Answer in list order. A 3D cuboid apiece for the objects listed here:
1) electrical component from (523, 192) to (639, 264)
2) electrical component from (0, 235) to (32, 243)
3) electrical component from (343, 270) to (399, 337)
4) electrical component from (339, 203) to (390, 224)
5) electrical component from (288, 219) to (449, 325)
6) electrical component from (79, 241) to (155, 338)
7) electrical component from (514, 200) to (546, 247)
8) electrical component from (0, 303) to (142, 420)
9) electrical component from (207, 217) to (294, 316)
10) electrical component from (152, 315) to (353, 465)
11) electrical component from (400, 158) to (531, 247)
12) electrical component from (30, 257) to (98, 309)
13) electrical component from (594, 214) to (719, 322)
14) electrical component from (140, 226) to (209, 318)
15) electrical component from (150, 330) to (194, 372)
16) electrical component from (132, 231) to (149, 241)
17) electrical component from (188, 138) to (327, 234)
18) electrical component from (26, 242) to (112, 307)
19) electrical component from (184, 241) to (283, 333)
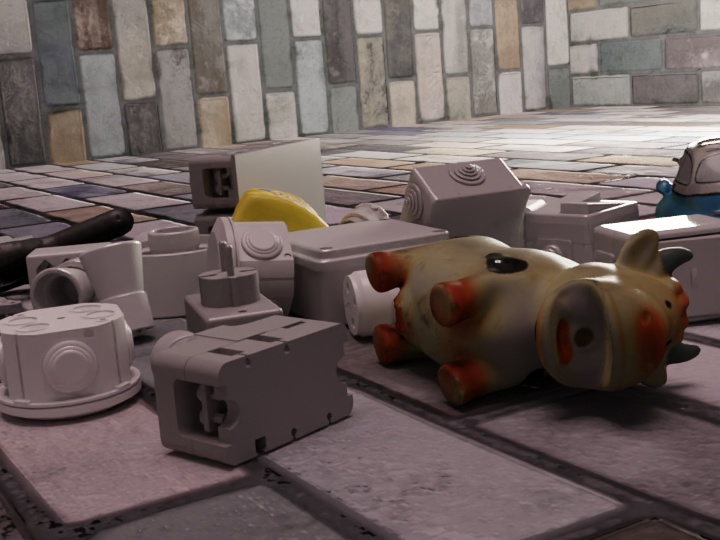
[{"bbox_3d":[0.175,-0.027,0.861,0.062,0.061,0.096,6,15,43],"label":"electrical component"},{"bbox_3d":[-0.345,-0.010,1.031,0.043,0.043,0.081,5,14,42],"label":"electrical component"},{"bbox_3d":[0.020,0.020,0.719,0.055,0.045,0.045,-7,11,-13],"label":"electrical component"},{"bbox_3d":[-0.002,-0.035,1.026,0.048,0.048,0.062,3,20,33],"label":"electrical component"},{"bbox_3d":[0.000,0.000,0.801,0.109,0.056,0.109,-9,12,-24],"label":"electrical component"},{"bbox_3d":[-0.169,0.016,0.759,0.044,0.065,0.044,-15,-4,-1],"label":"electrical component"},{"bbox_3d":[0.118,-0.035,0.955,0.089,0.050,0.056,0,12,24],"label":"electrical component"},{"bbox_3d":[-0.167,0.051,0.613,0.080,0.051,0.080,-4,11,1],"label":"electrical component"},{"bbox_3d":[-0.079,0.002,0.763,0.051,0.080,0.080,-2,9,-17],"label":"electrical component"},{"bbox_3d":[-0.055,0.057,0.538,0.056,0.050,0.089,5,14,40],"label":"electrical component"},{"bbox_3d":[0.080,-0.041,0.871,0.100,0.099,0.048,-9,44,-23],"label":"electrical component"},{"bbox_3d":[-0.226,0.015,0.845,0.045,0.045,0.055,-2,11,12],"label":"electrical component"},{"bbox_3d":[0.196,0.002,0.698,0.096,0.061,0.061,-7,11,-13],"label":"electrical component"},{"bbox_3d":[-0.148,-0.003,0.867,0.108,0.060,0.108,-4,11,1],"label":"electrical component"},{"bbox_3d":[-0.093,0.054,0.600,0.044,0.044,0.065,-9,7,-24],"label":"electrical component"},{"bbox_3d":[-0.181,-0.012,0.978,0.043,0.043,0.062,-14,15,-40],"label":"electrical component"},{"bbox_3d":[-0.103,-0.073,1.099,0.060,0.105,0.186,0,11,23],"label":"electrical component"},{"bbox_3d":[-0.241,0.002,0.915,0.066,0.047,0.076,-5,11,-5],"label":"electrical component"},{"bbox_3d":[-0.081,0.020,0.676,0.047,0.075,0.083,-8,11,-17],"label":"electrical component"}]
